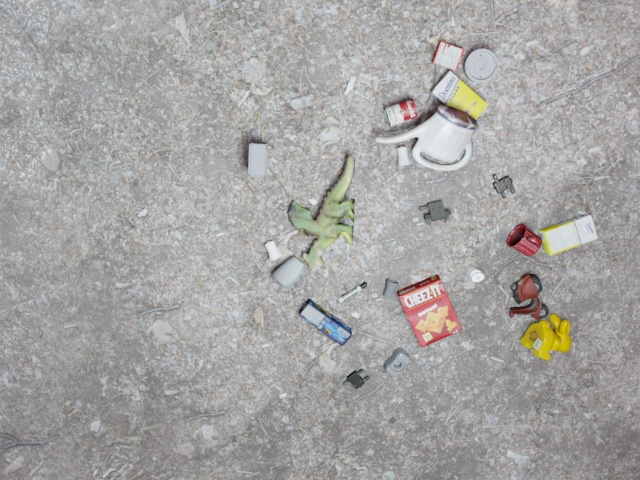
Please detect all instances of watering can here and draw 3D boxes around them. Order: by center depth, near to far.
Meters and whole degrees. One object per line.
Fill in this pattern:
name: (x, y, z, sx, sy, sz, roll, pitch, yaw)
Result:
watering can: (0.375, -0.349, 1.713, 0.346, 0.220, 0.106, 17, 32, -18)

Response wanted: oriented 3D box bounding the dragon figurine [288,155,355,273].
dragon figurine: (0.005, -0.090, 1.792, 0.243, 0.408, 0.123, 1, 7, 8)
